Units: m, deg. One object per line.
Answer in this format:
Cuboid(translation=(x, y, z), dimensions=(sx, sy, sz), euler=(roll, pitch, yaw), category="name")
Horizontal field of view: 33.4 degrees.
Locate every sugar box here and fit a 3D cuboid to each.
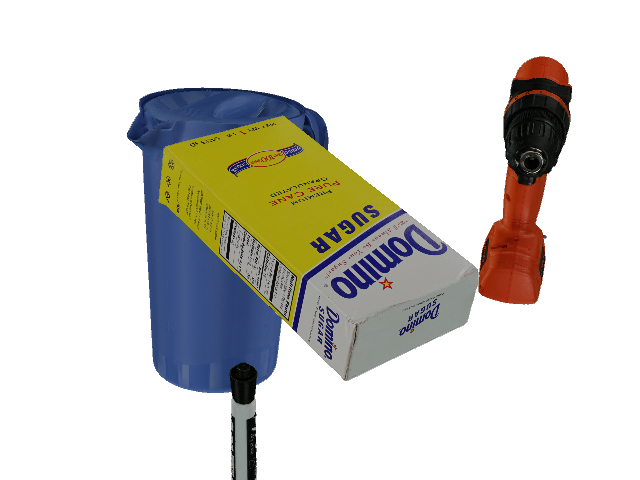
Cuboid(translation=(-0.005, -0.004, 0.598), dimensions=(0.093, 0.048, 0.176), euler=(-21, 44, -36), category="sugar box")

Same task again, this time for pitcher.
Cuboid(translation=(-0.076, -0.003, 0.896), dimensions=(0.149, 0.243, 0.145), euler=(5, 20, 3), category="pitcher")

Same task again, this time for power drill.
Cuboid(translation=(0.173, -0.043, 0.896), dimensions=(0.057, 0.188, 0.184), euler=(11, 31, 10), category="power drill")

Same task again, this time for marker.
Cuboid(translation=(-0.054, 0.134, 0.753), dimensions=(0.020, 0.121, 0.020), euler=(2, 35, -1), category="marker")
